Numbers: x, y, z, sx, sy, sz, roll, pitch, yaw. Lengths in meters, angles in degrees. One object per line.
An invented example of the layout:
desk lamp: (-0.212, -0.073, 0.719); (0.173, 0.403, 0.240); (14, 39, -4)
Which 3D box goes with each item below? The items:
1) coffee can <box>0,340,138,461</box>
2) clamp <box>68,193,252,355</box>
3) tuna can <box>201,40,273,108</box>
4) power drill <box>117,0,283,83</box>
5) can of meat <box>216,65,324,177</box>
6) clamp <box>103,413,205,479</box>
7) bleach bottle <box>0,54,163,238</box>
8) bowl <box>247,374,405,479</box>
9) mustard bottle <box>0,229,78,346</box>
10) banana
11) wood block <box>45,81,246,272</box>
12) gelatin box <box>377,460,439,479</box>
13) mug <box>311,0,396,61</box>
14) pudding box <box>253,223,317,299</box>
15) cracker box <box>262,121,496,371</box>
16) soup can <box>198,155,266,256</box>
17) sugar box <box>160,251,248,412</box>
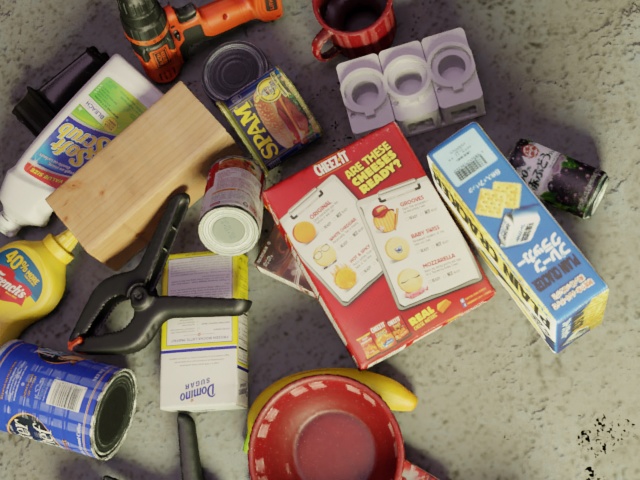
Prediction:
coffee can: (-0.286, 0.175, 1.174); (0.140, 0.102, 0.103); (12, 77, 15)
clamp: (-0.183, 0.069, 1.174); (0.210, 0.036, 0.165); (-41, 64, 3)
tuna can: (-0.098, -0.194, 1.277); (0.086, 0.033, 0.086); (-3, 74, 12)
power drill: (-0.140, -0.274, 1.241); (0.187, 0.184, 0.057); (-27, 71, -6)
can of meat: (-0.057, -0.138, 1.225); (0.084, 0.057, 0.102); (-34, 100, -3)
clamp: (-0.139, 0.274, 1.146); (0.171, 0.039, 0.120); (41, 92, 14)
bleach bottle: (-0.290, -0.099, 1.275); (0.102, 0.068, 0.251); (42, 91, -1)
bowl: (0.010, 0.219, 1.093); (0.162, 0.055, 0.162); (-2, 80, 12)
mustard bottle: (-0.356, 0.058, 1.248); (0.191, 0.058, 0.096); (-44, 70, -3)
banana: (0.003, 0.172, 1.149); (0.198, 0.037, 0.069); (-16, 94, 9)
wood block: (-0.198, -0.072, 1.233); (0.206, 0.090, 0.090); (-42, 70, -2)
gelatin box: (0.085, 0.277, 1.100); (0.073, 0.030, 0.089); (28, 81, 19)
mug: (0.036, -0.253, 1.238); (0.093, 0.081, 0.117); (41, 86, 20)
pudding box: (-0.008, 0.001, 1.196); (0.090, 0.039, 0.113); (24, 81, 17)
cracker box: (0.060, 0.008, 1.134); (0.164, 0.072, 0.214); (-29, 81, -7)
soup can: (-0.096, -0.038, 1.170); (0.068, 0.068, 0.102); (-11, 35, 9)
sugar box: (-0.128, 0.102, 1.190); (0.093, 0.048, 0.176); (-5, 76, 16)
